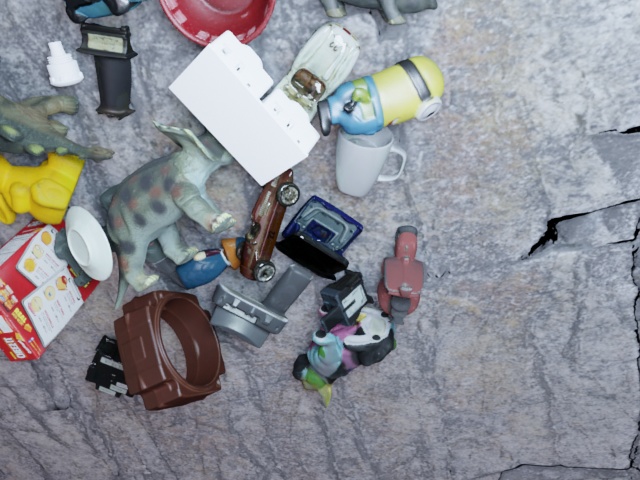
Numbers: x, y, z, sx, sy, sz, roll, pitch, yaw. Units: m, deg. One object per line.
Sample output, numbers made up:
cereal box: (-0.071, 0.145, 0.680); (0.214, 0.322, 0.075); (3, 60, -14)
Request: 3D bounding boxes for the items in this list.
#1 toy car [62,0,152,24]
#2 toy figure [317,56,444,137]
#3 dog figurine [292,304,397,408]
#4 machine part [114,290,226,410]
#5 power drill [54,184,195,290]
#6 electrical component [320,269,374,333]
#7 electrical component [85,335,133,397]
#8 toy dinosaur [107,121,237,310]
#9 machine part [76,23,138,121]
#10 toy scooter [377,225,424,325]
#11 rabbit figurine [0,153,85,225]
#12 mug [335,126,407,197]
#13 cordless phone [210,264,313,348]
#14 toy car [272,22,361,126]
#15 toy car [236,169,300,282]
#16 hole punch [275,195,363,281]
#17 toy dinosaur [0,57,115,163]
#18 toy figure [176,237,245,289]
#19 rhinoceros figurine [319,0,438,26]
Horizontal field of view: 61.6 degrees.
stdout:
toy car: (-0.272, -0.345, 0.694); (0.162, 0.103, 0.109); (-1, 122, 39)
toy figure: (0.084, -0.194, 0.740); (0.180, 0.082, 0.089); (-12, 121, -2)
dog figurine: (0.043, 0.233, 1.045); (0.192, 0.108, 0.219); (5, 129, 1)
machine part: (-0.267, 0.197, 0.984); (0.087, 0.201, 0.201); (-25, 162, 15)
power drill: (-0.356, 0.022, 0.971); (0.207, 0.086, 0.231); (-13, 120, 21)
electrical component: (0.036, 0.115, 0.951); (0.048, 0.119, 0.074); (9, 133, 51)
electrical component: (-0.443, 0.283, 1.173); (0.115, 0.058, 0.134); (27, 124, -8)
toy dinosaur: (-0.256, -0.052, 0.845); (0.405, 0.131, 0.192); (-35, 90, 19)
machine part: (-0.315, -0.251, 0.807); (0.084, 0.039, 0.138); (2, 123, -3)
toy scooter: (0.138, 0.078, 0.905); (0.075, 0.135, 0.183); (5, 126, 3)
rabbit figurine: (-0.499, -0.099, 0.889); (0.173, 0.122, 0.162); (20, 150, -30)
mug: (0.072, -0.118, 0.820); (0.110, 0.081, 0.107); (13, 135, -1)
cordless phone: (-0.108, 0.096, 0.975); (0.146, 0.089, 0.184); (30, 125, -11)
toy car: (-0.022, -0.218, 0.775); (0.073, 0.056, 0.201); (34, 121, -15)
toy car: (-0.090, -0.027, 0.870); (0.053, 0.089, 0.202); (5, 115, -32)
hole punch: (-0.002, -0.003, 0.911); (0.142, 0.092, 0.116); (30, 154, -15)
toy dinosaur: (-0.532, -0.208, 0.770); (0.471, 0.199, 0.105); (23, 121, -10)
toy figure: (-0.176, 0.033, 0.948); (0.154, 0.058, 0.064); (-26, 165, -11)
rhinoceros figurine: (0.088, -0.331, 0.679); (0.190, 0.073, 0.112); (2, 113, 9)
